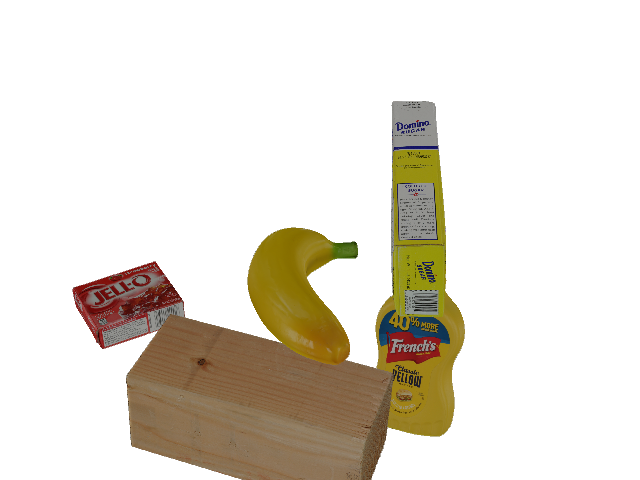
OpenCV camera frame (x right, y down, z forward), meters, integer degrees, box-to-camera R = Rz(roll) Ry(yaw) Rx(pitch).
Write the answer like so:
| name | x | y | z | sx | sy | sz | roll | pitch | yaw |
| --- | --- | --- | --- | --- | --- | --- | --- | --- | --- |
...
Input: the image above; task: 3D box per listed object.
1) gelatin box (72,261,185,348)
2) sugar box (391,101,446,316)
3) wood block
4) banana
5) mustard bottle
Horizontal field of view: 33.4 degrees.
| name | x | y | z | sx | sy | sz | roll | pitch | yaw |
| --- | --- | --- | --- | --- | --- | --- | --- | --- | --- |
| gelatin box | -0.186 | 0.061 | 1.034 | 0.089 | 0.030 | 0.073 | -18 | 39 | -23 |
| sugar box | 0.083 | -0.030 | 0.917 | 0.048 | 0.176 | 0.093 | 1 | -42 | 5 |
| wood block | -0.051 | 0.145 | 0.911 | 0.206 | 0.090 | 0.090 | 14 | 38 | 14 |
| banana | -0.013 | 0.026 | 0.675 | 0.069 | 0.037 | 0.197 | 0 | 19 | 4 |
| mustard bottle | 0.106 | 0.111 | 1.159 | 0.096 | 0.192 | 0.058 | 12 | 14 | 23 |
